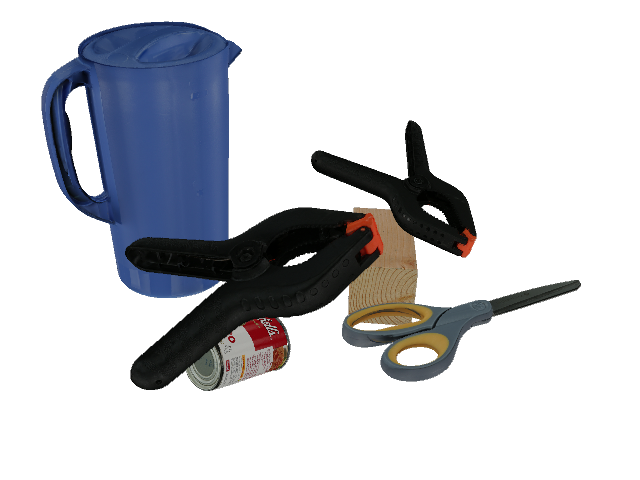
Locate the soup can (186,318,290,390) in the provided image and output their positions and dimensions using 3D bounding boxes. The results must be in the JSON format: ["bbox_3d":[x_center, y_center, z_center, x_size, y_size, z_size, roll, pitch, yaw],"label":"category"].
[{"bbox_3d":[-0.093,0.121,1.172,0.069,0.068,0.102,0,8,45],"label":"soup can"}]

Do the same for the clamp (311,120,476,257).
[{"bbox_3d":[0.098,-0.057,1.241,0.164,0.036,0.210,-16,52,-28],"label":"clamp"}]

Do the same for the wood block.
[{"bbox_3d":[0.089,0.034,1.555,0.091,0.090,0.206,4,25,0],"label":"wood block"}]

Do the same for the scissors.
[{"bbox_3d":[0.118,0.066,0.802,0.201,0.016,0.096,-5,31,-9],"label":"scissors"}]

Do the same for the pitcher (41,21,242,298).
[{"bbox_3d":[-0.154,-0.070,0.986,0.149,0.243,0.145,5,28,11],"label":"pitcher"}]

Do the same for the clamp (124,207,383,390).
[{"bbox_3d":[-0.045,0.030,0.655,0.171,0.120,0.039,-14,-40,13],"label":"clamp"}]
